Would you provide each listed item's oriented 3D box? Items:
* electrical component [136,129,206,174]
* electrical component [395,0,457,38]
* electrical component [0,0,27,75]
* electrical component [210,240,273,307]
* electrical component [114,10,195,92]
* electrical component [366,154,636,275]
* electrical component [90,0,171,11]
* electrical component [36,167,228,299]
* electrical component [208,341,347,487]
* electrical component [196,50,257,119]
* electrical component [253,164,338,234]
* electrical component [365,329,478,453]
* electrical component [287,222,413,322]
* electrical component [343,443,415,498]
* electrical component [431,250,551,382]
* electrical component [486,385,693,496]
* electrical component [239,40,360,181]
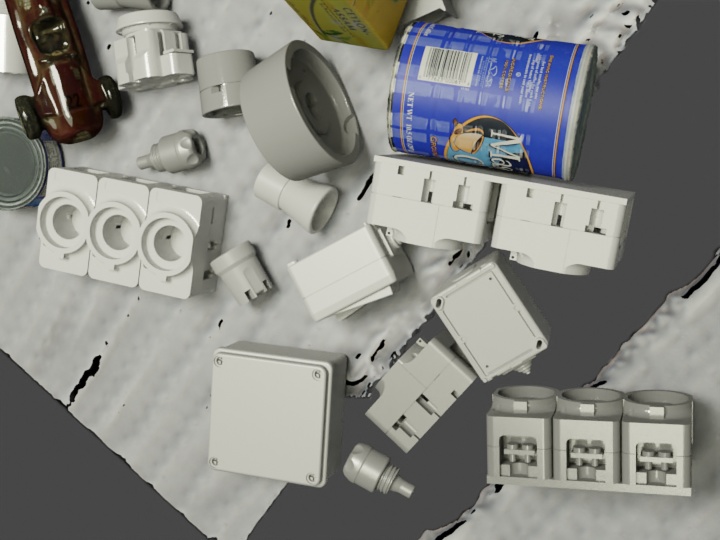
[{"bbox_3d":[-0.168,-0.101,0.946,0.061,0.035,0.035,-13,92,21],"label":"electrical component"},{"bbox_3d":[0.042,-0.224,0.861,0.081,0.042,0.063,-20,89,18],"label":"electrical component"},{"bbox_3d":[-0.318,-0.219,0.973,0.043,0.043,0.081,6,98,17],"label":"electrical component"},{"bbox_3d":[-0.102,0.004,0.935,0.040,0.040,0.046,-31,92,18],"label":"electrical component"},{"bbox_3d":[-0.179,-0.189,0.924,0.078,0.058,0.057,-6,91,40],"label":"electrical component"},{"bbox_3d":[0.110,-0.044,0.828,0.186,0.105,0.060,12,100,16],"label":"electrical component"},{"bbox_3d":[-0.203,-0.245,0.937,0.065,0.044,0.044,3,97,22],"label":"electrical component"},{"bbox_3d":[-0.203,-0.035,0.950,0.150,0.062,0.089,12,100,16],"label":"electrical component"},{"bbox_3d":[-0.071,0.122,0.930,0.109,0.056,0.108,6,98,17],"label":"electrical component"},{"bbox_3d":[-0.110,-0.157,0.911,0.055,0.055,0.047,-10,90,18],"label":"electrical component"},{"bbox_3d":[-0.057,-0.064,0.912,0.065,0.044,0.044,29,104,17],"label":"electrical component"},{"bbox_3d":[0.051,0.097,0.892,0.056,0.050,0.089,43,106,8],"label":"electrical component"},{"bbox_3d":[0.000,0.000,0.890,0.096,0.062,0.061,-28,88,19],"label":"electrical component"},{"bbox_3d":[0.018,0.175,0.920,0.061,0.035,0.035,27,104,10],"label":"electrical component"},{"bbox_3d":[0.110,0.040,0.865,0.062,0.061,0.096,-32,94,18],"label":"electrical component"},{"bbox_3d":[0.180,0.127,0.835,0.150,0.089,0.061,0,97,17],"label":"electrical component"},{"bbox_3d":[-0.054,-0.124,0.872,0.060,0.108,0.108,-22,90,25],"label":"electrical component"}]
